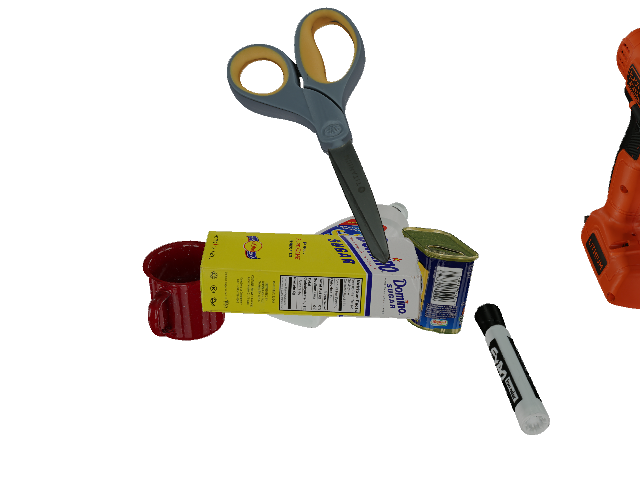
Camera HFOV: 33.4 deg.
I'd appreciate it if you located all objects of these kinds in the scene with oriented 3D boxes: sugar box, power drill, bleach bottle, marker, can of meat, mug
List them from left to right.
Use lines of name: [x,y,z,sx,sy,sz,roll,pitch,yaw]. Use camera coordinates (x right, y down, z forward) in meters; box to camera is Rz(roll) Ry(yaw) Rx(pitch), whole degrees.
mug: [-0.154,0.064,1.190,0.093,0.081,0.117,12,33,20]
sugar box: [-0.008,0.027,0.880,0.176,0.048,0.093,-1,20,-1]
bleach bottle: [0.027,0.015,1.316,0.103,0.068,0.250,17,35,29]
can of meat: [0.115,0.040,1.096,0.057,0.084,0.102,5,15,-17]
marker: [0.125,0.081,0.710,0.020,0.020,0.121,0,33,-9]
power drill: [0.250,-0.043,0.792,0.057,0.188,0.184,4,35,-2]

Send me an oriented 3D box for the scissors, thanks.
scissors: [-0.011,-0.063,0.626,0.096,0.201,0.016,-8,-38,11]
